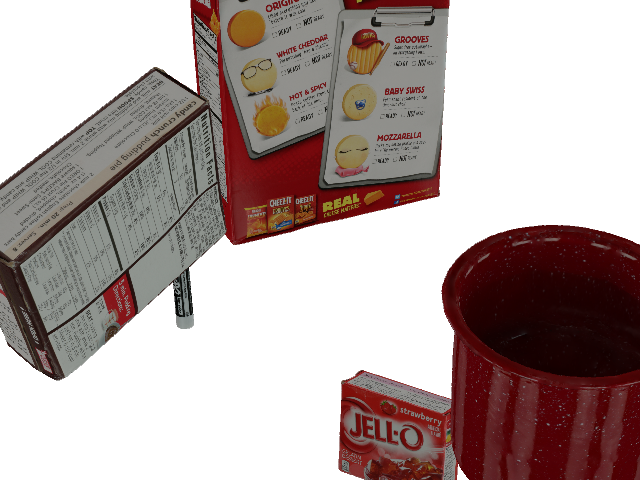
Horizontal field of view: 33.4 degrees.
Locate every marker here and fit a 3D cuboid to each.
[{"bbox_3d":[-0.144,0.037,1.105,0.020,0.121,0.020,-1,29,0],"label":"marker"}]

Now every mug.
[{"bbox_3d":[0.104,0.055,0.413,0.117,0.081,0.093,8,38,14],"label":"mug"}]

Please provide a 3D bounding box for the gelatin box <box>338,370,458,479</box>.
[{"bbox_3d":[0.056,0.141,0.768,0.089,0.073,0.030,14,21,33],"label":"gelatin box"}]

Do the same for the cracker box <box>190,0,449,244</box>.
[{"bbox_3d":[0.000,-0.118,0.720,0.164,0.214,0.072,-14,33,-20],"label":"cracker box"}]

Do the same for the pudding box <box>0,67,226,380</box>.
[{"bbox_3d":[-0.092,-0.006,0.457,0.039,0.113,0.090,31,-31,23],"label":"pudding box"}]
